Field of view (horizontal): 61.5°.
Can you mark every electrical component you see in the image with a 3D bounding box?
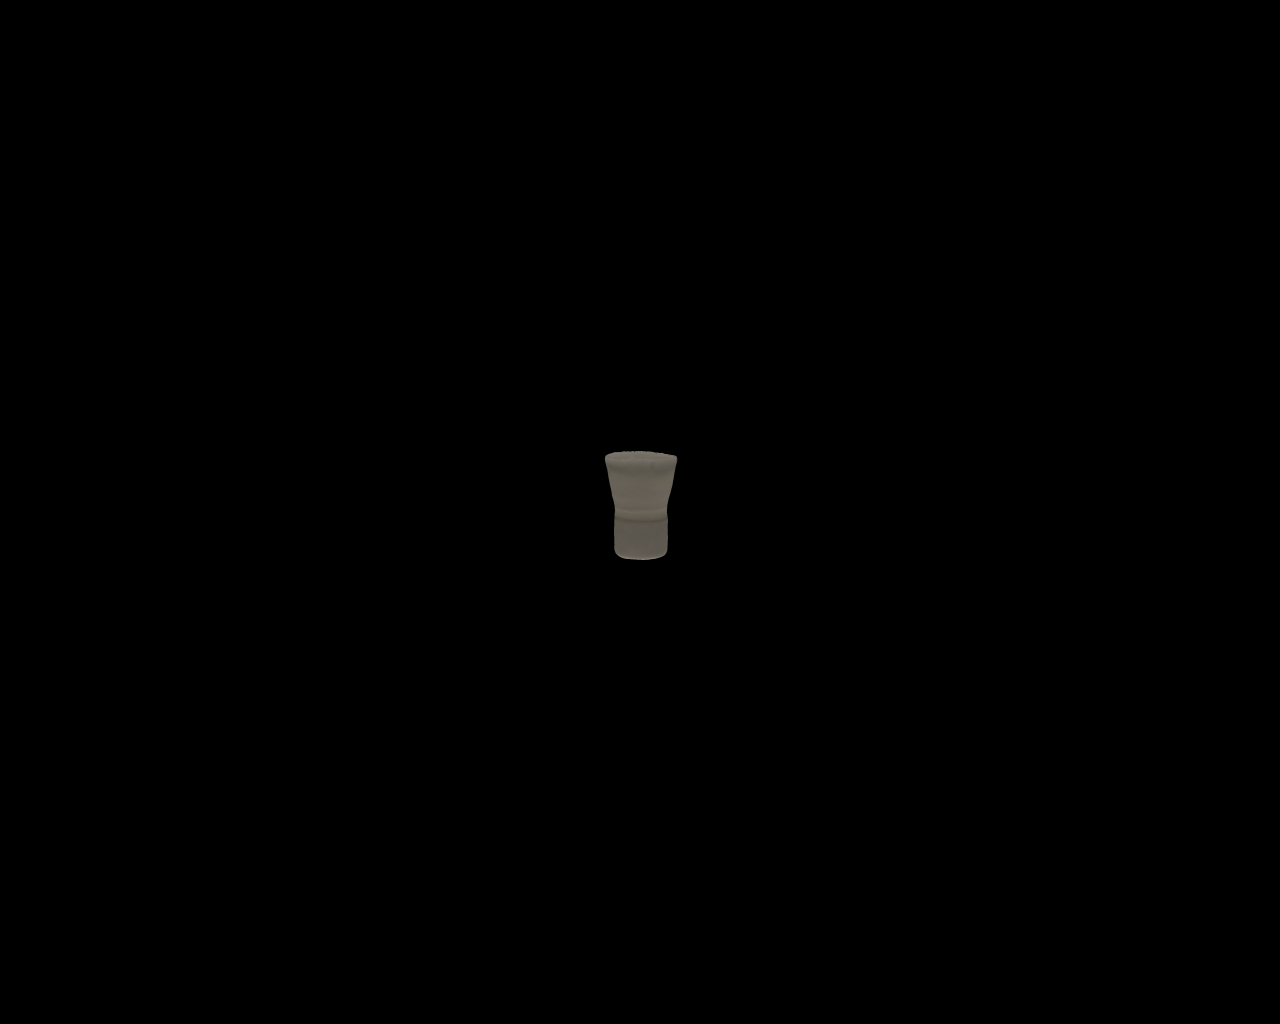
[{"bbox_3d":[0.001,-0.003,0.650,0.044,0.065,0.044,0,11,0],"label":"electrical component"}]
